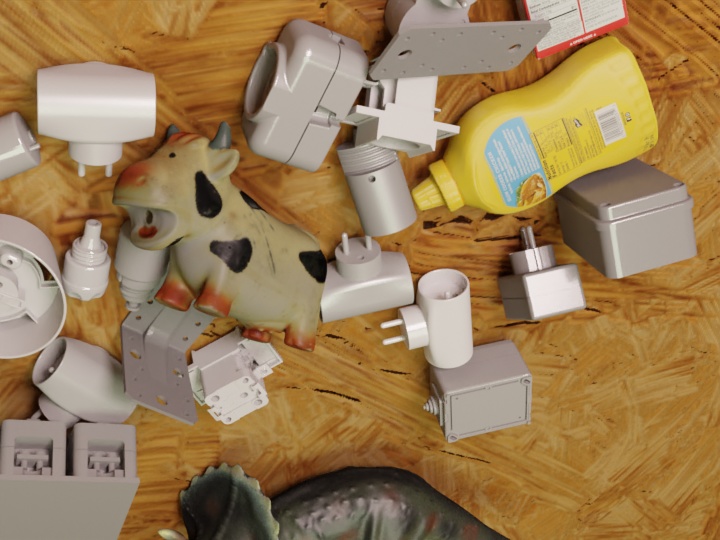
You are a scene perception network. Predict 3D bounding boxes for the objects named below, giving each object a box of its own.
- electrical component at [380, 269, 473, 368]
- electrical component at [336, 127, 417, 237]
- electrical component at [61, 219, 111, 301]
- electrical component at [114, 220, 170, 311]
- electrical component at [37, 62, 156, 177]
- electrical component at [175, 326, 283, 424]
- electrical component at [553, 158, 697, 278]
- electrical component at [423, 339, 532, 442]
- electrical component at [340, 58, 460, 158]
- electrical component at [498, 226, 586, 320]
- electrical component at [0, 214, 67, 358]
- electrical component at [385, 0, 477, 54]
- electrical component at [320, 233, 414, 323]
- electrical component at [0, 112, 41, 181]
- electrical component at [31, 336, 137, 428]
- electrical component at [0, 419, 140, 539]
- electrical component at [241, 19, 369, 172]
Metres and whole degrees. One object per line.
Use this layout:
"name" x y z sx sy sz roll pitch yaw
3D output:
"electrical component" 0.056 0.046 0.921 0.079 0.044 0.077 -13 128 -7
"electrical component" 0.011 -0.071 0.820 0.043 0.043 0.081 -19 110 -2
"electrical component" -0.204 -0.009 0.809 0.035 0.035 0.061 5 121 -20
"electrical component" -0.168 -0.003 0.821 0.040 0.040 0.078 5 124 -20
"electrical component" -0.183 -0.099 0.743 0.077 0.044 0.079 -1 126 -16
"electrical component" -0.107 0.089 0.892 0.081 0.063 0.042 -29 127 6
"electrical component" 0.208 -0.044 0.854 0.078 0.113 0.057 -15 110 -5
"electrical component" 0.101 0.107 0.969 0.096 0.061 0.061 -12 128 -8
"electrical component" 0.029 -0.118 0.779 0.081 0.042 0.063 9 86 -22
"electrical component" 0.147 0.000 0.903 0.047 0.083 0.075 -13 90 -7
"electrical component" -0.266 0.011 0.786 0.099 0.064 0.099 -8 127 -11
"electrical component" 0.063 -0.200 0.723 0.052 0.073 0.138 5 124 -20
"electrical component" 0.000 0.000 0.871 0.077 0.044 0.079 -12 128 -8
"electrical component" -0.257 -0.079 0.738 0.078 0.040 0.040 -22 129 0
"electrical component" -0.234 0.102 0.875 0.079 0.044 0.077 -41 126 15
"electrical component" -0.255 0.192 0.899 0.105 0.060 0.186 6 141 -21
"electrical component" -0.044 -0.124 0.760 0.059 0.053 0.095 16 119 -26
